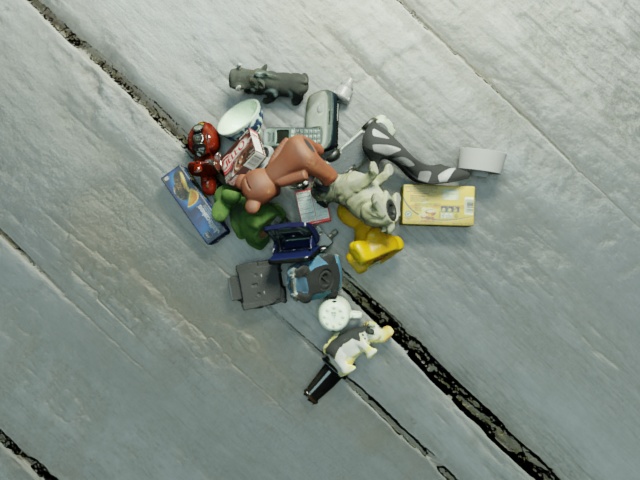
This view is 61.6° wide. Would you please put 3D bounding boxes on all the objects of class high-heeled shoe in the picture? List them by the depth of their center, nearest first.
[{"bbox_3d":[0.222,-0.202,1.241,0.249,0.086,0.145,-1,100,0],"label":"high-heeled shoe"}]

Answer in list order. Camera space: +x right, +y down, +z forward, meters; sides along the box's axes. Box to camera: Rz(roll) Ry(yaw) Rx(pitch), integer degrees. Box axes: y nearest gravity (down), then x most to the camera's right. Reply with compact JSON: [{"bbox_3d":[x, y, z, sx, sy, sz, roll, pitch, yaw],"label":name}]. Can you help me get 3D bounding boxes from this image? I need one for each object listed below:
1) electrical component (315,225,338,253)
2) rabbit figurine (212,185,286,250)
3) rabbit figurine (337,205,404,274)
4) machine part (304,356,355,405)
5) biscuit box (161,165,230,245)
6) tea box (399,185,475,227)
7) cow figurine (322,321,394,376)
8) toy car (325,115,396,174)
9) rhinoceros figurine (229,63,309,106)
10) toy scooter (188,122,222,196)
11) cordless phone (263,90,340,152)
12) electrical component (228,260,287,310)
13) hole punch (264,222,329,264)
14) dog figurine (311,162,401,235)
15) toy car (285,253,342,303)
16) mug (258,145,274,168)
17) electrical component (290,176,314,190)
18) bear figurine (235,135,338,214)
[{"bbox_3d":[-0.003,-0.004,1.316,0.094,0.021,0.063,-41,87,3],"label":"electrical component"},{"bbox_3d":[-0.194,-0.066,1.275,0.170,0.159,0.121,37,101,17],"label":"rabbit figurine"},{"bbox_3d":[0.112,-0.030,1.271,0.162,0.121,0.173,-32,69,-1],"label":"rabbit figurine"},{"bbox_3d":[0.016,0.335,1.304,0.084,0.039,0.139,39,88,-6],"label":"machine part"},{"bbox_3d":[-0.301,-0.084,1.311,0.063,0.059,0.202,-36,88,1],"label":"biscuit box"},{"bbox_3d":[0.278,-0.080,1.284,0.170,0.068,0.098,4,89,3],"label":"tea box"},{"bbox_3d":[0.091,0.240,1.280,0.167,0.068,0.098,-36,81,-15],"label":"cow figurine"},{"bbox_3d":[0.094,-0.219,1.301,0.202,0.056,0.073,-41,95,2],"label":"toy car"},{"bbox_3d":[-0.122,-0.371,1.284,0.190,0.112,0.073,5,92,-6],"label":"rhinoceros figurine"},{"bbox_3d":[-0.278,-0.199,1.275,0.075,0.135,0.183,-6,88,4],"label":"toy scooter"},{"bbox_3d":[-0.046,-0.283,1.296,0.184,0.088,0.146,2,90,9],"label":"cordless phone"},{"bbox_3d":[-0.153,0.108,1.304,0.134,0.058,0.115,-12,87,2],"label":"electrical component"},{"bbox_3d":[-0.063,0.000,1.253,0.142,0.116,0.092,-9,97,14],"label":"hole punch"},{"bbox_3d":[0.074,-0.083,1.225,0.191,0.121,0.172,-15,73,35],"label":"dog figurine"},{"bbox_3d":[-0.027,0.090,1.273,0.161,0.103,0.109,-16,104,-42],"label":"toy car"},{"bbox_3d":[-0.148,-0.172,1.282,0.107,0.081,0.109,16,113,37],"label":"mug"},{"bbox_3d":[-0.052,-0.168,1.309,0.078,0.045,0.102,-28,88,3],"label":"electrical component"},{"bbox_3d":[-0.081,-0.137,1.188,0.196,0.132,0.120,-41,56,19],"label":"bear figurine"}]
